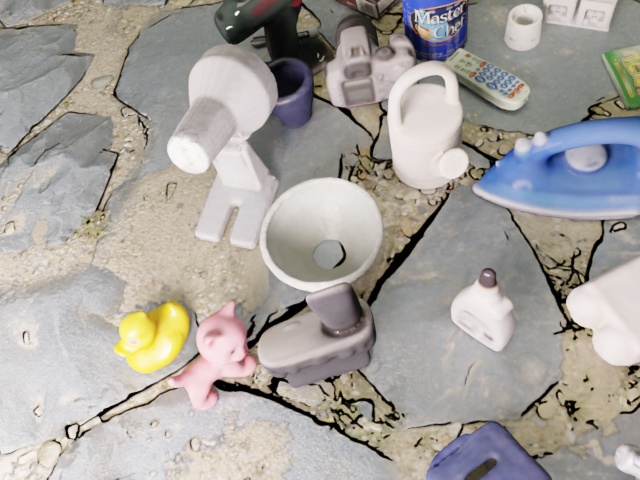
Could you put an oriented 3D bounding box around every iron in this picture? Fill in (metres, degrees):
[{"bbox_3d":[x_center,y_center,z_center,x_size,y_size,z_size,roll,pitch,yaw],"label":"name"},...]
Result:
[{"bbox_3d":[0.328,-0.105,0.724,0.258,0.142,0.118,-4,63,10],"label":"iron"}]

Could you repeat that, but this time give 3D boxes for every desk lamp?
[{"bbox_3d":[-0.127,-0.126,0.791,0.117,0.214,0.203,8,65,16],"label":"desk lamp"}]

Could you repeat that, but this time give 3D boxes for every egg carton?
[{"bbox_3d":[0.372,0.077,0.663,0.150,0.069,0.107,-28,61,-3],"label":"egg carton"}]

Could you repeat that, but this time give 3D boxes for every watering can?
[{"bbox_3d":[0.145,-0.154,0.758,0.101,0.194,0.172,-41,62,-10],"label":"watering can"}]

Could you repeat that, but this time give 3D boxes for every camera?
[{"bbox_3d":[0.076,-0.297,0.899,0.143,0.101,0.137,-8,62,8],"label":"camera"}]

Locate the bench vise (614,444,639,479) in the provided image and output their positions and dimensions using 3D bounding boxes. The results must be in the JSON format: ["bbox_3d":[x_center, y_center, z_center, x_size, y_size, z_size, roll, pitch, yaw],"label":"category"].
[{"bbox_3d":[0.383,0.229,0.497,0.207,0.220,0.121,-5,62,10],"label":"bench vise"}]

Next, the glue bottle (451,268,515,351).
[{"bbox_3d":[0.187,0.071,0.646,0.078,0.173,0.037,37,76,26],"label":"glue bottle"}]

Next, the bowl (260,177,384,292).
[{"bbox_3d":[0.007,0.003,0.776,0.167,0.075,0.167,-5,63,10],"label":"bowl"}]

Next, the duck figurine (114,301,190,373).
[{"bbox_3d":[-0.228,0.120,0.760,0.077,0.086,0.105,33,74,25],"label":"duck figurine"}]

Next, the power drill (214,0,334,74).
[{"bbox_3d":[-0.045,-0.352,0.892,0.230,0.209,0.075,-35,61,-6],"label":"power drill"}]

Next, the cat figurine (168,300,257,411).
[{"bbox_3d":[-0.134,0.141,0.711,0.128,0.118,0.067,-42,63,-10],"label":"cat figurine"}]

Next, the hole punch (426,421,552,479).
[{"bbox_3d":[0.172,0.254,0.603,0.109,0.091,0.101,-36,62,-7],"label":"hole punch"}]

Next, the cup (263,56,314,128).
[{"bbox_3d":[-0.057,-0.227,0.895,0.117,0.095,0.092,37,76,26],"label":"cup"}]

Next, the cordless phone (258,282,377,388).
[{"bbox_3d":[-0.012,0.098,0.668,0.147,0.185,0.094,-22,61,1],"label":"cordless phone"}]
